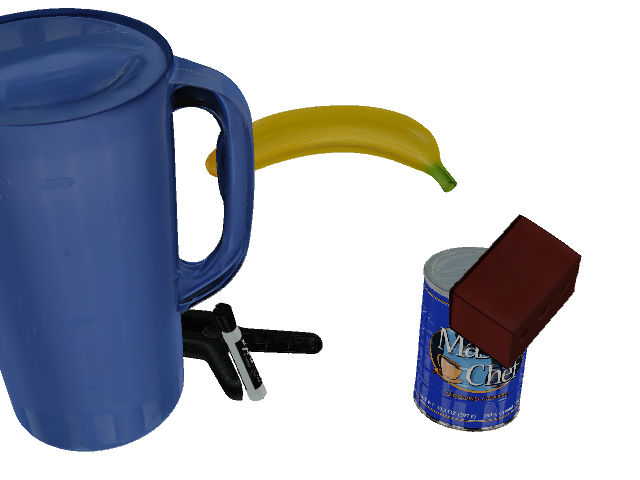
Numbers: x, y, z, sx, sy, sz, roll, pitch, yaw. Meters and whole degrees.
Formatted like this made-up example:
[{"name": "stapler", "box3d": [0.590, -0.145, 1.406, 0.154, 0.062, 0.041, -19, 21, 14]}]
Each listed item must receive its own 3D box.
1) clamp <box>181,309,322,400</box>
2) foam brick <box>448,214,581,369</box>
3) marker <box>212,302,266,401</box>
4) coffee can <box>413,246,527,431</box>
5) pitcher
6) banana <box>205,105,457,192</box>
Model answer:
[{"name": "clamp", "box3d": [-0.125, 0.124, 1.261, 0.210, 0.036, 0.164, 15, 23, 25]}, {"name": "foam brick", "box3d": [0.128, 0.034, 0.705, 0.051, 0.078, 0.053, 35, -23, 26]}, {"name": "marker", "box3d": [-0.079, 0.108, 1.039, 0.020, 0.121, 0.020, -12, 35, 9]}, {"name": "coffee can", "box3d": [0.142, 0.091, 0.993, 0.103, 0.140, 0.103, 2, 26, -1]}, {"name": "pitcher", "box3d": [-0.130, 0.001, 0.608, 0.149, 0.243, 0.144, 28, 45, 34]}, {"name": "banana", "box3d": [0.009, -0.077, 0.838, 0.197, 0.069, 0.037, 2, -41, -7]}]
